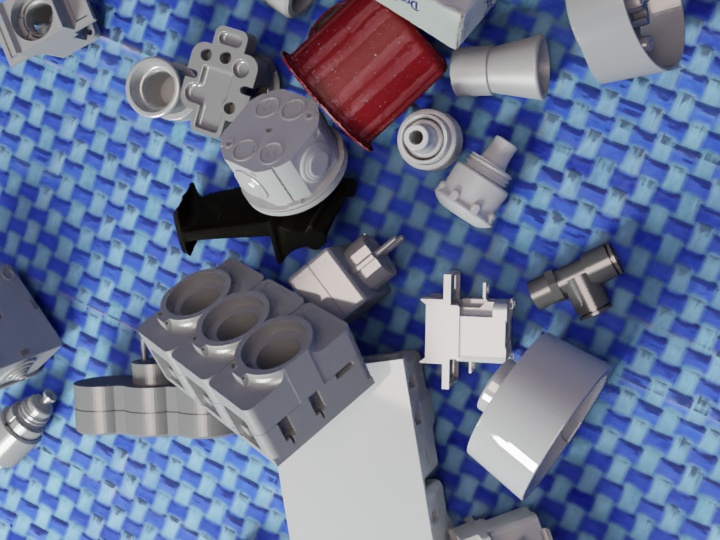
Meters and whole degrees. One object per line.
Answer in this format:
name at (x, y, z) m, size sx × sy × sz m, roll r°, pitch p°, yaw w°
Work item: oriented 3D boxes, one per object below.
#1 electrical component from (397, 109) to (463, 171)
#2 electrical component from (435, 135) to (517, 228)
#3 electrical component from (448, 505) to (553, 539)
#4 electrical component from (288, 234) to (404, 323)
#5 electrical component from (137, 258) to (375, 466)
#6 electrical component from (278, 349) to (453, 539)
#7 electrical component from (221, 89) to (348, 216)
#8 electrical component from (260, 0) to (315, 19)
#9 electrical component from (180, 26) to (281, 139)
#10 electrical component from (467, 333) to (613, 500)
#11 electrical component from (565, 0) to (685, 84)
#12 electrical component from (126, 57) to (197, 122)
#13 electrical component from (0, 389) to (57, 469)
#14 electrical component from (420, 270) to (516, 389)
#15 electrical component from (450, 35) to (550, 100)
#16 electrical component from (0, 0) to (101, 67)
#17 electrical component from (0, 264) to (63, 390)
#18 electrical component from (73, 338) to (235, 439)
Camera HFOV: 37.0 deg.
electrical component at (0.047, -0.091, 0.751) m, size 0.043 × 0.062 × 0.043 m, roll 1°, pitch 94°, yaw 17°
electrical component at (0.086, -0.064, 0.751) m, size 0.048 × 0.048 × 0.062 m, roll 35°, pitch 97°, yaw 12°
electrical component at (0.114, 0.233, 0.753) m, size 0.063 × 0.079 × 0.121 m, roll -19°, pitch 88°, yaw -4°
electrical component at (0.000, 0.000, 0.770) m, size 0.077 × 0.066 × 0.047 m, roll -39°, pitch 83°, yaw 16°
electrical component at (-0.077, 0.055, 0.744) m, size 0.150 × 0.089 × 0.061 m, roll 27°, pitch 148°, yaw 47°
electrical component at (0.004, 0.158, 0.784) m, size 0.105 × 0.060 × 0.186 m, roll -9°, pitch 92°, yaw 18°
electrical component at (-0.053, -0.082, 0.749) m, size 0.080 × 0.051 × 0.080 m, roll -12°, pitch 53°, yaw 16°
electrical component at (-0.045, -0.259, 0.771) m, size 0.074 × 0.052 × 0.138 m, roll 35°, pitch 103°, yaw 12°
electrical component at (-0.092, -0.136, 0.793) m, size 0.058 × 0.057 × 0.078 m, roll 20°, pitch 100°, yaw 15°
electrical component at (0.115, 0.093, 0.723) m, size 0.060 × 0.108 × 0.108 m, roll 34°, pitch 103°, yaw 18°
electrical component at (0.169, -0.170, 0.691) m, size 0.064 × 0.099 × 0.099 m, roll -15°, pitch 90°, yaw 24°
electrical component at (-0.144, -0.135, 0.810) m, size 0.045 × 0.055 × 0.045 m, roll 1°, pitch 94°, yaw 17°
electrical component at (-0.277, 0.127, 0.879) m, size 0.078 × 0.040 × 0.040 m, roll -44°, pitch 81°, yaw 16°
electrical component at (0.077, 0.042, 0.762) m, size 0.064 × 0.042 × 0.081 m, roll 2°, pitch 96°, yaw 15°
electrical component at (0.095, -0.138, 0.744) m, size 0.065 × 0.044 × 0.044 m, roll 1°, pitch 94°, yaw 22°
electrical component at (-0.238, -0.192, 0.830) m, size 0.081 × 0.064 × 0.042 m, roll -23°, pitch 88°, yaw 18°
electrical component at (-0.297, 0.048, 0.850) m, size 0.048 × 0.100 × 0.099 m, roll -40°, pitch 82°, yaw 29°
electrical component at (-0.158, 0.088, 0.833) m, size 0.138 × 0.052 × 0.073 m, roll -1°, pitch 94°, yaw 17°
